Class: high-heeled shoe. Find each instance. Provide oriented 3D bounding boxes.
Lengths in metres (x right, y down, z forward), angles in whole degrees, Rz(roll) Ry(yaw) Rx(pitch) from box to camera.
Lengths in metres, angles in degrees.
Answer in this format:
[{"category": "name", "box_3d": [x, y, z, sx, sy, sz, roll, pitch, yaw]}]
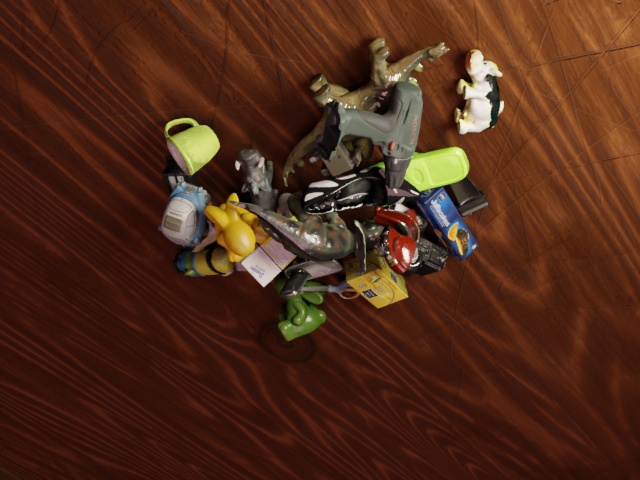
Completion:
[{"category": "high-heeled shoe", "box_3d": [0.085, -0.091, 1.170, 0.249, 0.145, 0.086, 10, 130, 21]}]

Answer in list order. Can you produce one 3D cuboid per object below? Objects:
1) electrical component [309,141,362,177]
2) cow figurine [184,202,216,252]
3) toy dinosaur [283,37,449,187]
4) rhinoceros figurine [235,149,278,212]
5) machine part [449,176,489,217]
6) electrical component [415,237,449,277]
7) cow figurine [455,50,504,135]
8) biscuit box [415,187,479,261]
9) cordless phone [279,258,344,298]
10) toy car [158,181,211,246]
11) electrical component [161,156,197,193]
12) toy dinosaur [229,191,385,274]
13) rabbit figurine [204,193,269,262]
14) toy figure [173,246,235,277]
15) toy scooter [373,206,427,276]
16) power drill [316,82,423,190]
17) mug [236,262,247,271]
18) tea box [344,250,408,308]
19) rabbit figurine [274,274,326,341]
[{"category": "electrical component", "box_3d": [0.038, -0.170, 1.141, 0.102, 0.045, 0.078, -25, 115, 33]}, {"category": "cow figurine", "box_3d": [-0.269, -0.028, 1.362, 0.195, 0.085, 0.127, -25, 114, 21]}, {"category": "toy dinosaur", "box_3d": [0.066, -0.262, 1.129, 0.472, 0.105, 0.198, -26, 124, 30]}, {"category": "rhinoceros figurine", "box_3d": [-0.149, -0.134, 1.248, 0.073, 0.112, 0.190, 0, 136, 10]}, {"category": "machine part", "box_3d": [0.335, -0.113, 1.249, 0.084, 0.039, 0.138, -19, 124, 27]}, {"category": "electrical component", "box_3d": [0.233, 0.037, 1.335, 0.134, 0.058, 0.115, 24, 157, -11]}, {"category": "cow figurine", "box_3d": [0.329, -0.299, 1.086, 0.098, 0.068, 0.167, -1, 131, 1]}, {"category": "biscuit box", "box_3d": [0.300, -0.043, 1.279, 0.063, 0.059, 0.202, -41, 118, -4]}, {"category": "cordless phone", "box_3d": [-0.026, 0.085, 1.348, 0.147, 0.184, 0.088, -15, 107, 18]}, {"category": "toy car", "box_3d": [-0.322, -0.049, 1.263, 0.109, 0.103, 0.161, 21, 118, 3]}, {"category": "electrical component", "box_3d": [-0.340, -0.157, 1.293, 0.075, 0.048, 0.119, -3, 126, 9]}, {"category": "toy dinosaur", "box_3d": [-0.005, -0.008, 1.232, 0.405, 0.192, 0.131, 0, 127, -38]}, {"category": "rabbit figurine", "box_3d": [-0.186, -0.025, 1.231, 0.122, 0.173, 0.162, -25, 111, -2]}, {"category": "toy figure", "box_3d": [-0.306, 0.058, 1.422, 0.180, 0.089, 0.082, 0, 85, 18]}, {"category": "toy scooter", "box_3d": [0.172, -0.013, 1.218, 0.135, 0.184, 0.075, 31, 142, -16]}, {"category": "power drill", "box_3d": [0.101, -0.194, 1.052, 0.207, 0.086, 0.231, 0, 127, -20]}, {"category": "mug", "box_3d": [-0.166, 0.048, 1.413, 0.107, 0.081, 0.109, -1, 139, -2]}, {"category": "tea box", "box_3d": [0.147, 0.103, 1.391, 0.098, 0.068, 0.169, -26, 138, 24]}, {"category": "rabbit figurine", "box_3d": [-0.061, 0.170, 1.472, 0.159, 0.121, 0.170, -16, 109, 14]}]
